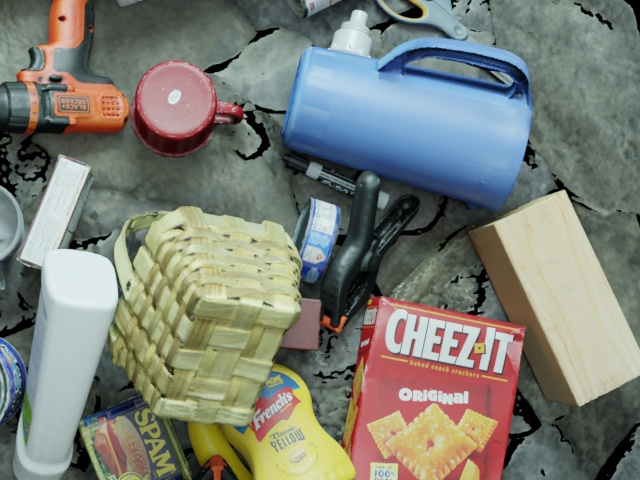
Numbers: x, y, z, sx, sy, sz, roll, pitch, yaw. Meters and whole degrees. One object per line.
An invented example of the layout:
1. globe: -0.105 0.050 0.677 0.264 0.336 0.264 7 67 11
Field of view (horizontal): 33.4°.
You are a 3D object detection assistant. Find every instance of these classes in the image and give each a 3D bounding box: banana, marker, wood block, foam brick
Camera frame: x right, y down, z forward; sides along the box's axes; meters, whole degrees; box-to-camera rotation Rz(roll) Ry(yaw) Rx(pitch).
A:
1. banana: -0.072 0.247 1.100 0.197 0.037 0.069 39 56 -7
2. marker: 0.016 -0.065 1.142 0.121 0.020 0.020 23 83 -6
3. wood block: 0.251 0.062 1.134 0.090 0.091 0.206 -25 90 -11
4. foam brick: -0.029 0.086 1.095 0.051 0.078 0.053 6 85 -7

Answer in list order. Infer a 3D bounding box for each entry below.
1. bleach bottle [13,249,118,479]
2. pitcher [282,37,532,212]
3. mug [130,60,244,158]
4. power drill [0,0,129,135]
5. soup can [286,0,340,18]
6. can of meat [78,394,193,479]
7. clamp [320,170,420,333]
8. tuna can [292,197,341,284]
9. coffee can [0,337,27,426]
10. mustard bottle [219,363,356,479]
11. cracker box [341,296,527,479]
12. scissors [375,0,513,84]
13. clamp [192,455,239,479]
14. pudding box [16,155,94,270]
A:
1. bleach bottle: -0.254 0.141 1.025 0.068 0.103 0.251 9 117 -21
2. pitcher: 0.091 -0.129 1.100 0.242 0.145 0.149 14 86 -5
3. mug: -0.136 -0.134 1.092 0.117 0.081 0.093 9 85 -8
4. power drill: -0.284 -0.197 1.061 0.184 0.057 0.187 -2 86 -36
5. soup can: 0.011 -0.288 1.133 0.102 0.068 0.068 -30 91 -9
6. can of meat: -0.186 0.209 1.073 0.084 0.057 0.102 -22 89 -7
7. clamp: 0.050 0.014 1.118 0.039 0.120 0.171 30 103 36
8. tuna can: -0.007 0.001 1.100 0.033 0.086 0.086 17 83 -9
9. coffee can: -0.337 0.139 1.011 0.102 0.140 0.103 1 86 -9
10. mustard bottle: -0.049 0.182 1.071 0.096 0.058 0.192 -24 62 -17
11. cracker box: 0.114 0.179 1.113 0.164 0.072 0.213 12 84 -9
12. scissors: 0.154 -0.249 1.178 0.201 0.016 0.096 26 83 -6
13. clamp: -0.118 0.319 1.065 0.164 0.036 0.210 -4 104 -8
14. pudding box: -0.261 -0.024 1.060 0.039 0.090 0.113 19 84 -8
